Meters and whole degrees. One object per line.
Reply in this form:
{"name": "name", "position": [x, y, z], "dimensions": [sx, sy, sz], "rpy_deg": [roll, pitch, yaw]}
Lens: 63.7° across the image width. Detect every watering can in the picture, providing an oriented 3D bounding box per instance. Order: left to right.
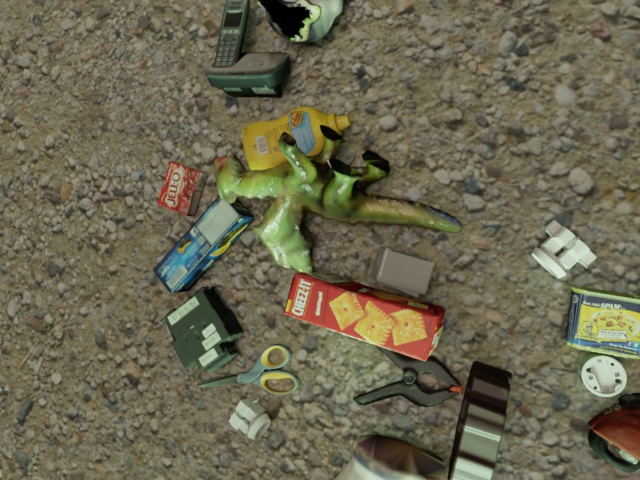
{"name": "watering can", "position": [0.070, 0.410, 0.799], "dimensions": [0.348, 0.104, 0.224], "rpy_deg": [11, 92, 28]}

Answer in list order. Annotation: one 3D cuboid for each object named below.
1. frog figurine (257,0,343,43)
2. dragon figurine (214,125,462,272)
{"name": "frog figurine", "position": [-0.022, -0.432, 0.914], "dimensions": [0.137, 0.120, 0.163], "rpy_deg": [9, 53, 27]}
{"name": "dragon figurine", "position": [0.003, -0.043, 0.864], "dimensions": [0.410, 0.124, 0.238], "rpy_deg": [32, 121, 0]}
